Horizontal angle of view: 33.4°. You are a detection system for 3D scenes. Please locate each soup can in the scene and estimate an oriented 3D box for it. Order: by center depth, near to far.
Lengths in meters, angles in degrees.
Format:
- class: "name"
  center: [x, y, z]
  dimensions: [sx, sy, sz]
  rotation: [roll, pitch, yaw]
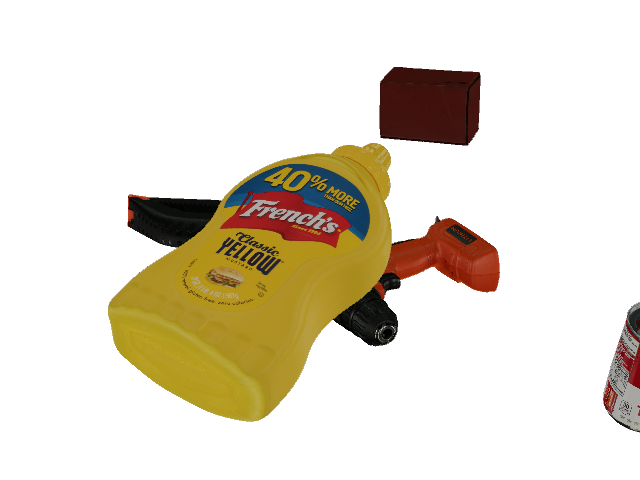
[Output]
- class: "soup can"
  center: [0.295, 0.113, 0.950]
  dimensions: [0.068, 0.102, 0.068]
  rotation: [3, 36, -2]

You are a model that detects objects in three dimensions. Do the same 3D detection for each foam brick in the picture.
- class: "foam brick"
  center: [0.093, -0.115, 0.908]
  dimensions: [0.078, 0.051, 0.053]
  rotation: [7, 25, 18]

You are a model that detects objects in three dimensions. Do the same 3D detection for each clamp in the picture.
- class: "clamp"
  center: [-0.066, -0.007, 0.828]
  dimensions: [0.210, 0.036, 0.164]
  rotation: [8, 13, 18]

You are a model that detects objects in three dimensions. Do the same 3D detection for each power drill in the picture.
- class: "power drill"
  center: [0.084, 0.038, 1.082]
  dimensions: [0.187, 0.057, 0.185]
  rotation: [-12, 28, -22]

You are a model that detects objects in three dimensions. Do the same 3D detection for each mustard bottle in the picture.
- class: "mustard bottle"
  center: [-0.017, 0.006, 0.569]
  dimensions: [0.096, 0.058, 0.191]
  rotation: [22, 48, 25]
